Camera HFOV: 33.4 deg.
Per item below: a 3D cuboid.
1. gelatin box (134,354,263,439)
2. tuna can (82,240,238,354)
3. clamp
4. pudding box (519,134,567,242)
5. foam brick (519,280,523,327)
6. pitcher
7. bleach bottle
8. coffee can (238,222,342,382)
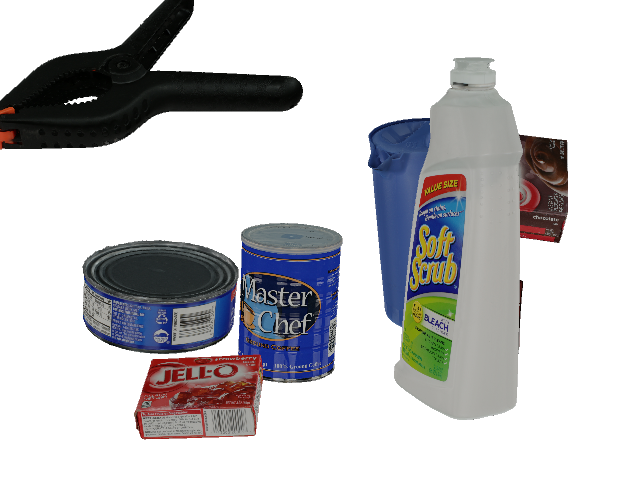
[{"bbox_3d":[-0.091,0.117,0.811,0.089,0.030,0.073,-2,25,3],"label":"gelatin box"},{"bbox_3d":[-0.089,0.031,0.596,0.086,0.034,0.086,5,20,-2],"label":"tuna can"},{"bbox_3d":[-0.129,-0.108,0.756,0.209,0.036,0.165,-31,50,-30],"label":"clamp"},{"bbox_3d":[0.173,-0.051,0.956,0.090,0.039,0.113,8,40,6],"label":"pudding box"},{"bbox_3d":[0.173,0.078,1.107,0.053,0.078,0.051,12,18,41],"label":"foam brick"},{"bbox_3d":[0.137,-0.022,1.285,0.149,0.243,0.145,-1,24,6],"label":"pitcher"},{"bbox_3d":[0.101,-0.005,0.768,0.068,0.251,0.103,-7,17,-25],"label":"bleach bottle"},{"bbox_3d":[-0.032,0.062,1.093,0.103,0.140,0.103,3,14,-1],"label":"coffee can"}]
